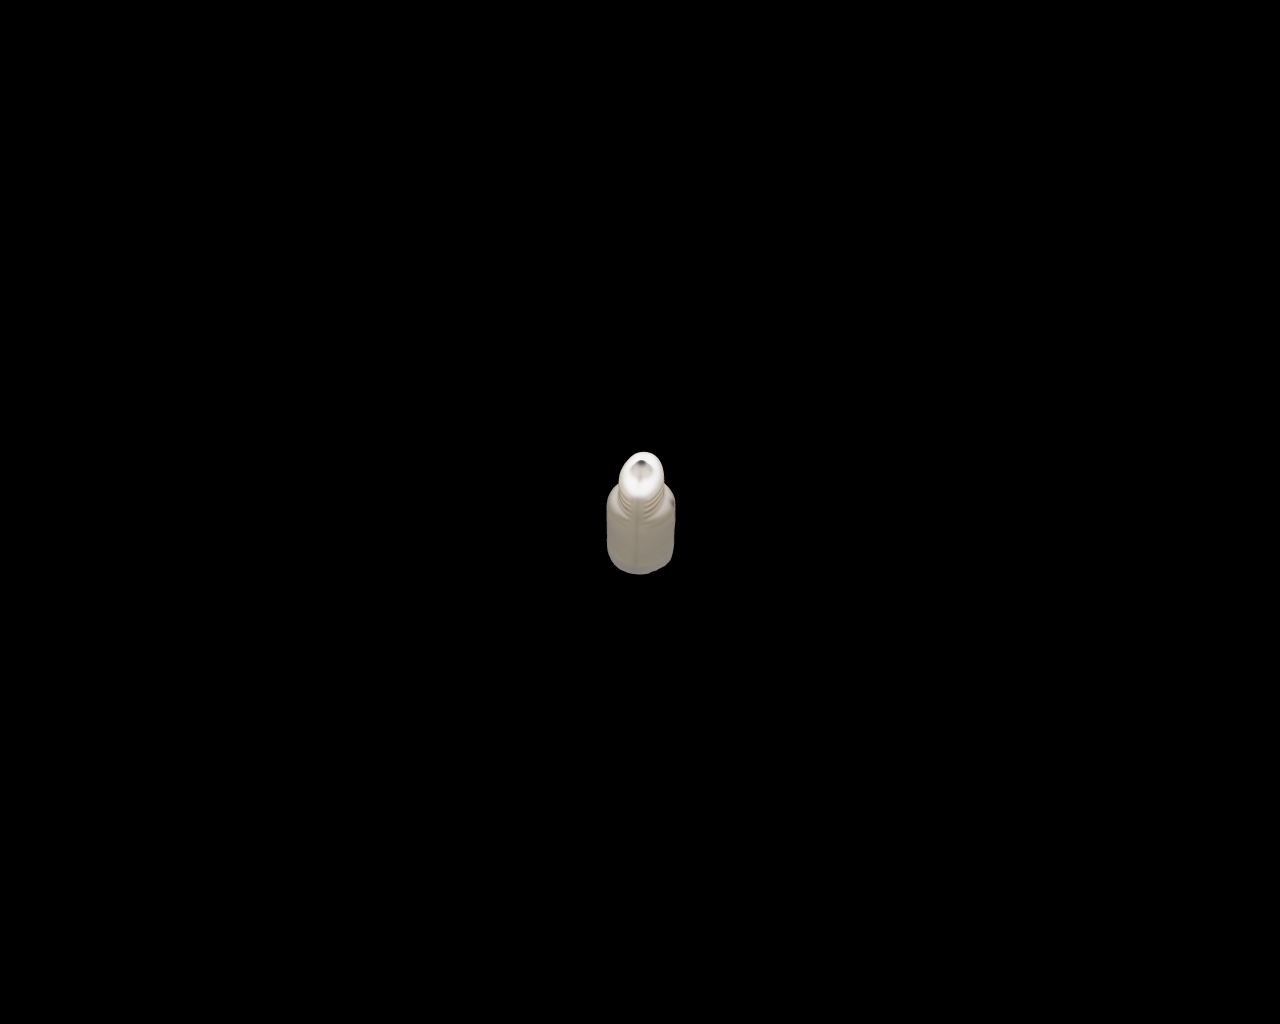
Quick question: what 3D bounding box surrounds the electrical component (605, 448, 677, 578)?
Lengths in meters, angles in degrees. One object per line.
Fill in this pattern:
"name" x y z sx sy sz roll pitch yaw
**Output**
"electrical component" 0.001 -0.003 0.650 0.043 0.043 0.080 0 -44 0
